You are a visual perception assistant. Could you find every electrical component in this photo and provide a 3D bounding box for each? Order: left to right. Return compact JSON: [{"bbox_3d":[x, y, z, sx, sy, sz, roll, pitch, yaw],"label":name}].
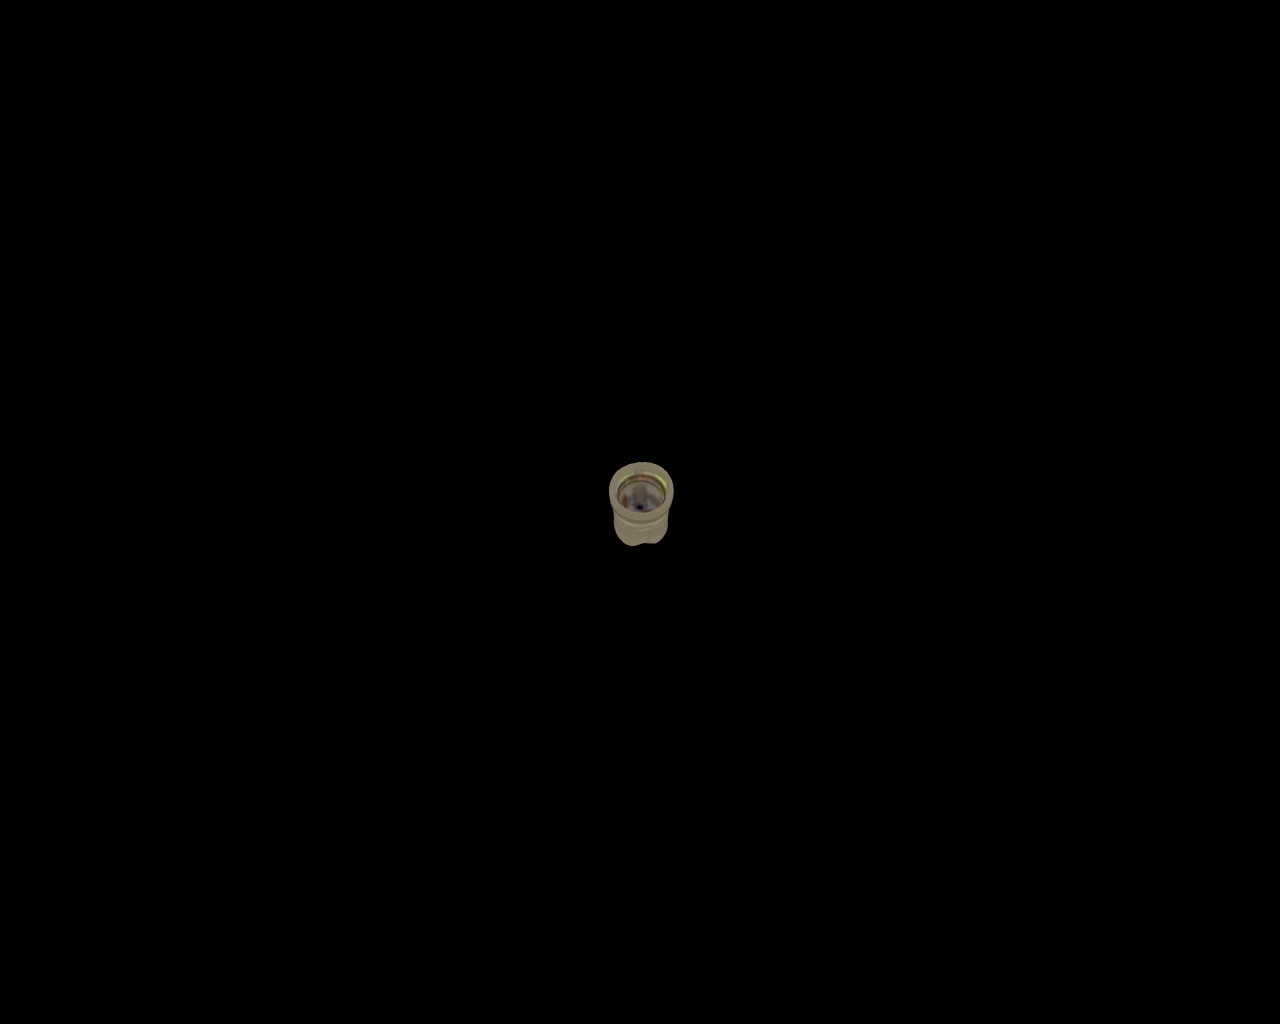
[{"bbox_3d":[0.001,-0.003,0.650,0.040,0.040,0.046,0,-34,0],"label":"electrical component"}]
